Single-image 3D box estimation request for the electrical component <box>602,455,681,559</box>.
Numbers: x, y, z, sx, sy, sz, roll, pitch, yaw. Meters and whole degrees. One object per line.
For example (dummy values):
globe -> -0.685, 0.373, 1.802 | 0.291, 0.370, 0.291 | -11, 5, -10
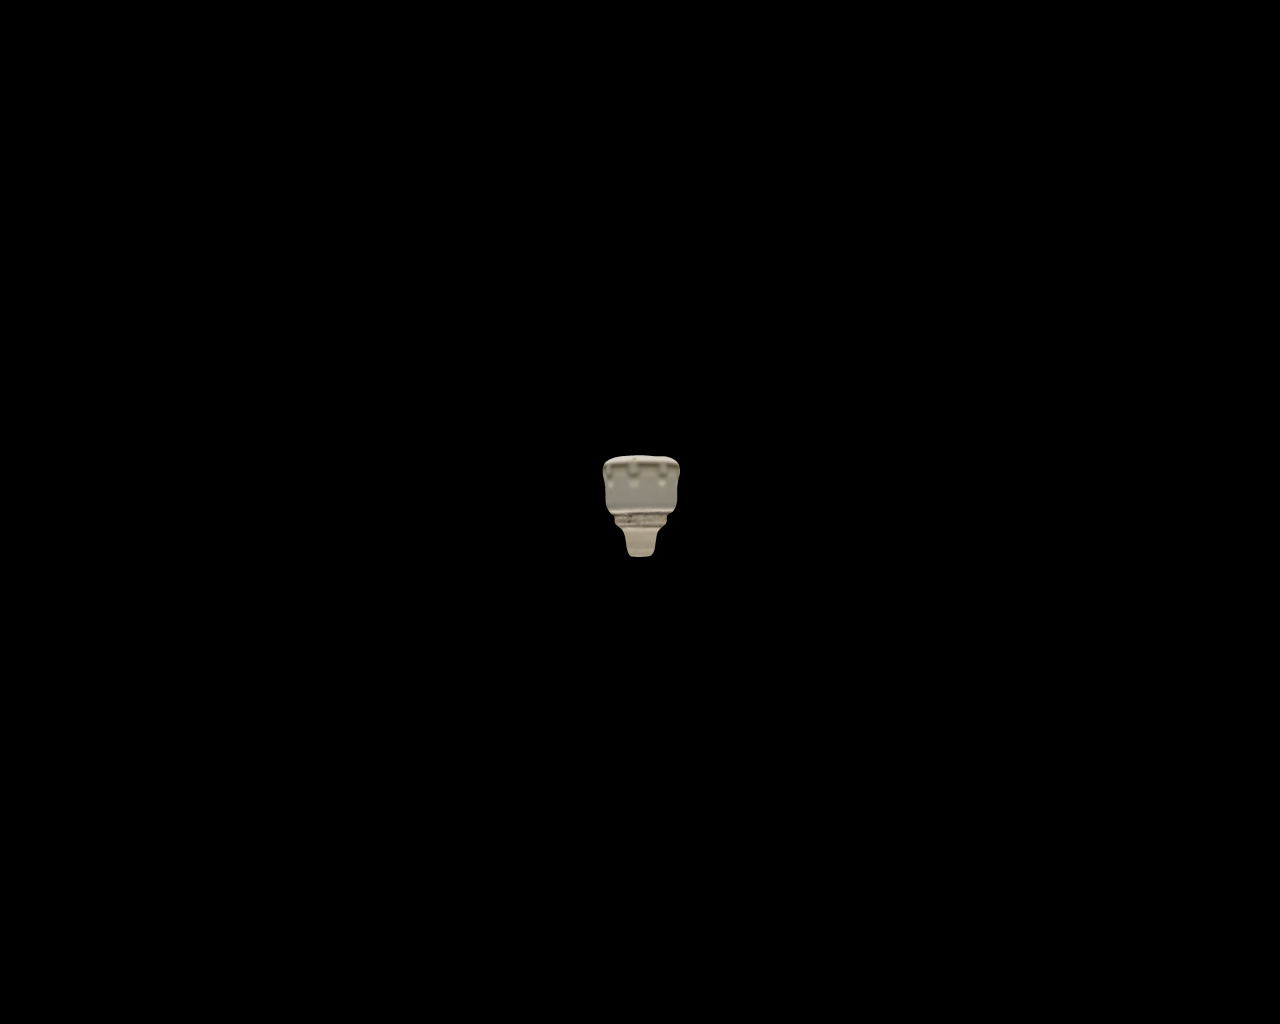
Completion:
electrical component -> 0.001, -0.003, 0.650 | 0.048, 0.062, 0.048 | 0, -3, 0
